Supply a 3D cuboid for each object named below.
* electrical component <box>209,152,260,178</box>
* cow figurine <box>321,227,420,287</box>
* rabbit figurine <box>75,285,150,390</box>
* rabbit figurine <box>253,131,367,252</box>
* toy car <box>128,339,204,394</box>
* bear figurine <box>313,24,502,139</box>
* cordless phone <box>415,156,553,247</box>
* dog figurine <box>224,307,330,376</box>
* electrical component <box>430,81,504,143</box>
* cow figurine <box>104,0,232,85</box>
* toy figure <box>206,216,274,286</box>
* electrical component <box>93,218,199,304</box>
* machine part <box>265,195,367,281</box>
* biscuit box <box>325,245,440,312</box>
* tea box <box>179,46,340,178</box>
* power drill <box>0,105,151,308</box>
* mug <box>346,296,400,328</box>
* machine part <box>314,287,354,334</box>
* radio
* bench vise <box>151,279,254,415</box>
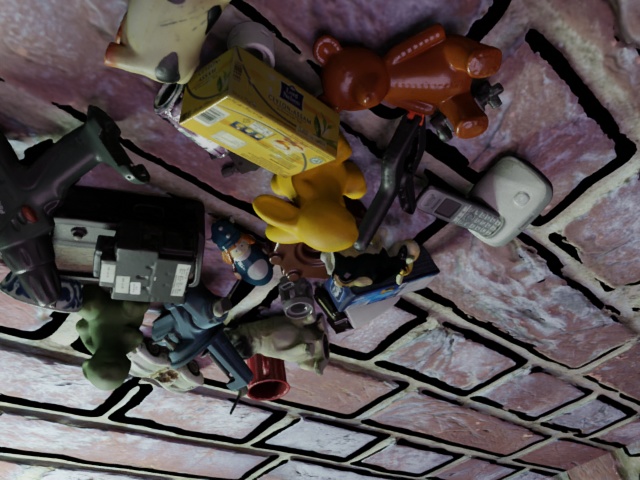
[{"bbox_3d":[-0.104,-0.122,0.751,0.094,0.021,0.063,-21,138,9],"label":"electrical component"},{"bbox_3d":[0.090,0.033,0.837,0.167,0.098,0.068,0,130,-18],"label":"cow figurine"},{"bbox_3d":[-0.365,0.182,0.913,0.121,0.170,0.159,9,133,-22],"label":"rabbit figurine"},{"bbox_3d":[-0.008,-0.054,0.738,0.162,0.173,0.121,-17,143,-1],"label":"rabbit figurine"},{"bbox_3d":[-0.323,0.261,1.097,0.073,0.056,0.201,-29,136,18],"label":"toy car"},{"bbox_3d":[0.095,-0.190,0.648,0.196,0.132,0.120,-9,132,-12],"label":"bear figurine"},{"bbox_3d":[0.253,-0.076,0.846,0.184,0.089,0.146,16,132,-23],"label":"cordless phone"},{"bbox_3d":[-0.086,0.210,1.083,0.191,0.121,0.172,-8,137,16],"label":"dog figurine"},{"bbox_3d":[0.202,-0.176,0.735,0.102,0.078,0.045,-36,110,17],"label":"electrical component"},{"bbox_3d":[-0.135,-0.249,0.557,0.127,0.085,0.195,19,128,-23],"label":"cow figurine"},{"bbox_3d":[-0.126,0.021,0.879,0.058,0.064,0.154,5,150,29],"label":"toy figure"},{"bbox_3d":[-0.245,0.031,0.751,0.134,0.058,0.114,9,132,-21],"label":"electrical component"},{"bbox_3d":[-0.002,-0.003,0.883,0.179,0.056,0.179,-8,138,-7],"label":"machine part"},{"bbox_3d":[0.110,0.065,0.931,0.202,0.063,0.059,-10,149,-33],"label":"biscuit box"},{"bbox_3d":[-0.067,-0.143,0.638,0.098,0.068,0.169,-13,155,40],"label":"tea box"},{"bbox_3d":[-0.322,-0.054,0.674,0.207,0.086,0.232,-28,98,7],"label":"power drill"},{"bbox_3d":[0.091,0.099,1.009,0.107,0.081,0.109,-26,132,-3],"label":"mug"},{"bbox_3d":[0.027,0.141,1.044,0.039,0.084,0.138,-40,148,-10],"label":"machine part"},{"bbox_3d":[-0.287,-0.002,0.800,0.229,0.073,0.131,5,136,-19],"label":"radio"},{"bbox_3d":[-0.193,0.182,0.962,0.224,0.129,0.240,-30,103,29],"label":"bench vise"}]
